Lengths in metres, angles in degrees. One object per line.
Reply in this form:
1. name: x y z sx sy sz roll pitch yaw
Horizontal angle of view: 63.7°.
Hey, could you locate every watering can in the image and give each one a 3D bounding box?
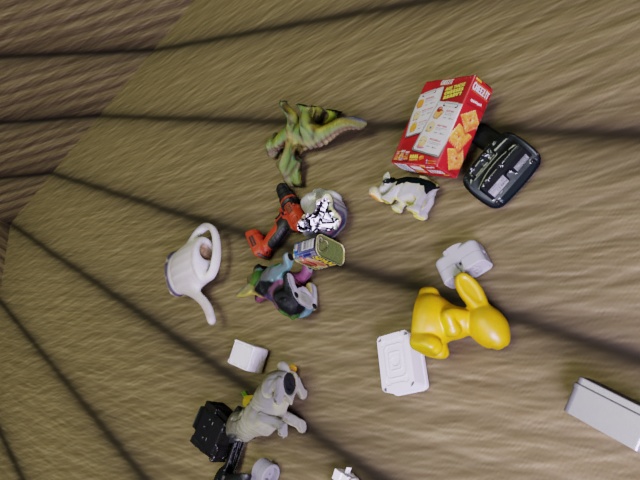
1. watering can: -0.383 0.114 1.569 0.222 0.103 0.355 -27 53 32

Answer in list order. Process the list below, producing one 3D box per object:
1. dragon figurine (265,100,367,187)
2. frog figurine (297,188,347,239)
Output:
1. dragon figurine: -0.038 -0.266 1.467 0.415 0.122 0.240 31 110 49
2. frog figurine: 0.004 -0.067 1.323 0.161 0.122 0.136 -103 36 -79
